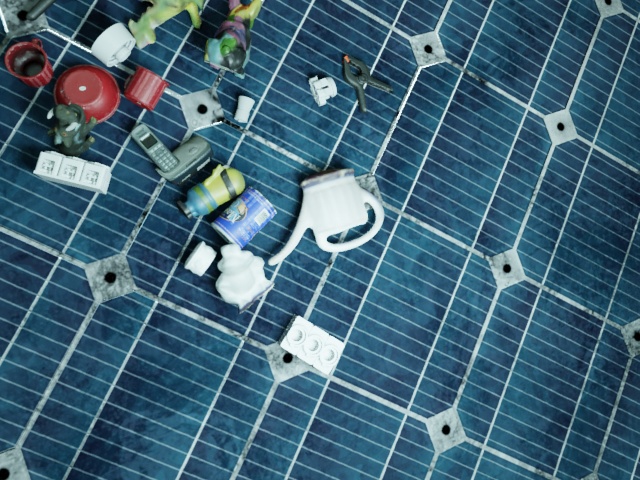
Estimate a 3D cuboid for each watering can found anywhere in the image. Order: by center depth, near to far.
[{"bbox_3d":[0.004,-0.070,1.382,0.349,0.225,0.103,-16,-3,-15],"label":"watering can"}]

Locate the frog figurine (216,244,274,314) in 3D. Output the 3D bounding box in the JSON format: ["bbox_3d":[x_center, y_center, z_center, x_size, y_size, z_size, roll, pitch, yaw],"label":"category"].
[{"bbox_3d":[-0.208,0.083,1.303,0.137,0.158,0.124,-34,12,5],"label":"frog figurine"}]

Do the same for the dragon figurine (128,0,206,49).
[{"bbox_3d":[-0.395,-0.688,1.315,0.242,0.405,0.124,13,16,-12],"label":"dragon figurine"}]
